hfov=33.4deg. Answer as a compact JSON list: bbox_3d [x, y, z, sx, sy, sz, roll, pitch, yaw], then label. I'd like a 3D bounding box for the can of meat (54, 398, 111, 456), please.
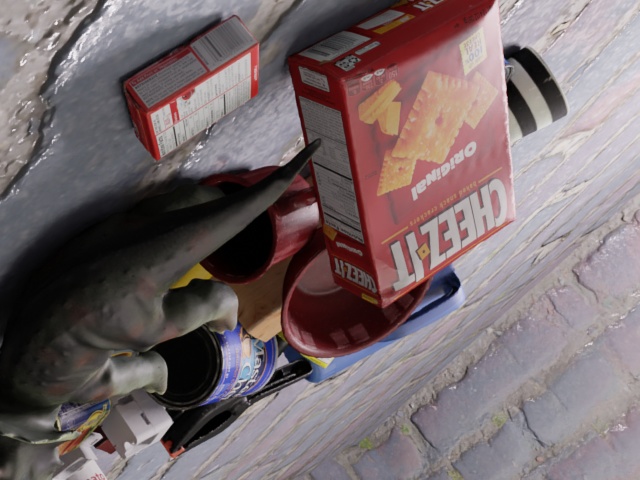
[{"bbox_3d":[-0.269,0.184,1.071,0.102,0.057,0.083,-45,166,28],"label":"can of meat"}]

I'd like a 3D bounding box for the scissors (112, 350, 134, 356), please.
[{"bbox_3d":[-0.232,0.109,1.011,0.096,0.016,0.201,-45,164,18],"label":"scissors"}]

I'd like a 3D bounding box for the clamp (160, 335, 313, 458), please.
[{"bbox_3d":[-0.100,0.182,1.272,0.209,0.036,0.164,-34,156,-13],"label":"clamp"}]

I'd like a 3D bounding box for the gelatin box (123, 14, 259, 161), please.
[{"bbox_3d":[-0.083,-0.099,0.698,0.089,0.030,0.073,-35,167,-13],"label":"gelatin box"}]

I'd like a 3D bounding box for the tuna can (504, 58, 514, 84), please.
[{"bbox_3d":[0.150,-0.156,1.067,0.086,0.034,0.086,-35,165,-11],"label":"tuna can"}]

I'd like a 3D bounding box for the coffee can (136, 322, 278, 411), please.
[{"bbox_3d":[-0.119,0.124,1.150,0.103,0.103,0.140,-42,165,15],"label":"coffee can"}]

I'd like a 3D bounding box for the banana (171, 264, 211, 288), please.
[{"bbox_3d":[-0.145,0.048,0.984,0.198,0.037,0.069,-39,167,5],"label":"banana"}]

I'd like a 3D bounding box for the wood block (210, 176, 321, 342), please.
[{"bbox_3d":[-0.007,0.002,1.065,0.206,0.091,0.090,-38,165,0],"label":"wood block"}]

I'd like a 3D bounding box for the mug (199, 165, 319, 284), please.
[{"bbox_3d":[-0.045,-0.022,0.895,0.117,0.093,0.081,-25,180,34],"label":"mug"}]

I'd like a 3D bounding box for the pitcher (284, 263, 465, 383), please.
[{"bbox_3d":[0.067,0.093,1.434,0.242,0.145,0.149,-29,163,-20],"label":"pitcher"}]

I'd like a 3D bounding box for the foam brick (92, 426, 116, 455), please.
[{"bbox_3d":[-0.240,0.205,1.214,0.053,0.051,0.078,-37,166,-9],"label":"foam brick"}]

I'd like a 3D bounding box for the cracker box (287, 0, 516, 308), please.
[{"bbox_3d":[0.075,-0.076,0.854,0.164,0.072,0.214,-31,128,-26],"label":"cracker box"}]

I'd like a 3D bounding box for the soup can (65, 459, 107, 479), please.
[{"bbox_3d":[-0.283,0.265,1.198,0.068,0.102,0.068,-35,165,-11],"label":"soup can"}]

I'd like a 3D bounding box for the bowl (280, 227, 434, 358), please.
[{"bbox_3d":[0.025,0.032,0.982,0.162,0.055,0.162,-19,135,-20],"label":"bowl"}]

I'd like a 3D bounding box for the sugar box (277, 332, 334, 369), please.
[{"bbox_3d":[0.035,0.059,1.201,0.176,0.048,0.093,-51,155,-1],"label":"sugar box"}]
